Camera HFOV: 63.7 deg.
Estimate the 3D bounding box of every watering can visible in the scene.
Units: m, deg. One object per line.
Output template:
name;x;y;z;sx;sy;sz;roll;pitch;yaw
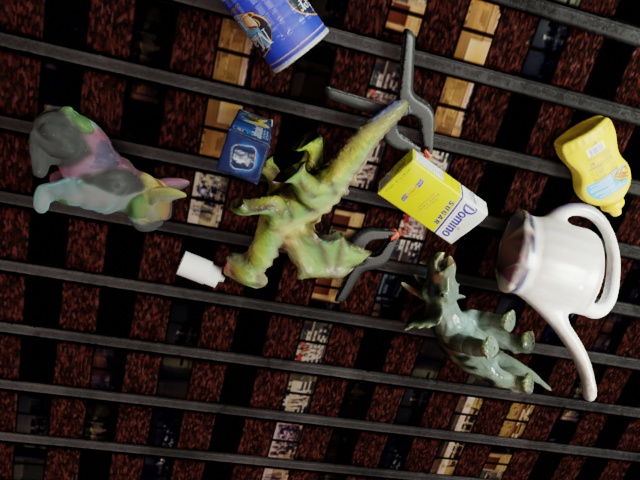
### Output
watering can;0.421;0.086;0.914;0.224;0.352;0.102;16;-17;-2

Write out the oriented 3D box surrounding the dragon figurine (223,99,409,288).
dragon figurine;0.003;-0.044;0.869;0.409;0.238;0.125;-26;29;7
